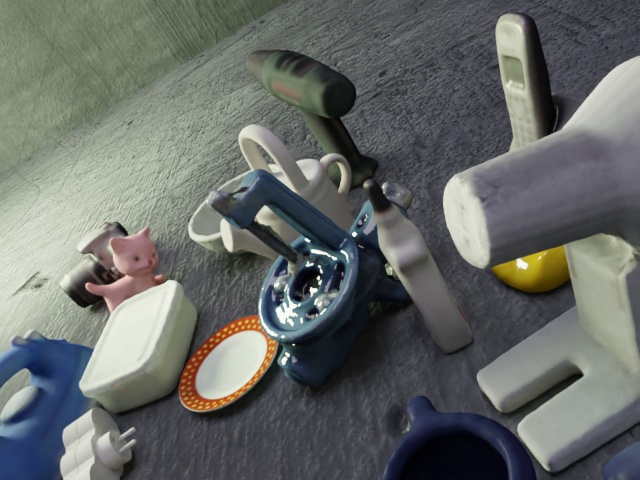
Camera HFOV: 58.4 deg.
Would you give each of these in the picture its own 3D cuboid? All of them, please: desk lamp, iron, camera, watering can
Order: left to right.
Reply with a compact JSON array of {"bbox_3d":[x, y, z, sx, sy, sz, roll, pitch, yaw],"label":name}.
[{"bbox_3d":[-0.350,0.190,0.678,0.118,0.142,0.258,-22,32,18],"label":"iron"},{"bbox_3d":[-0.373,0.037,0.963,0.137,0.101,0.142,-43,31,-16],"label":"camera"},{"bbox_3d":[-0.037,-0.046,0.674,0.100,0.194,0.173,-2,42,42],"label":"watering can"},{"bbox_3d":[0.178,0.011,0.366,0.203,0.214,0.117,-34,30,-1],"label":"desk lamp"}]

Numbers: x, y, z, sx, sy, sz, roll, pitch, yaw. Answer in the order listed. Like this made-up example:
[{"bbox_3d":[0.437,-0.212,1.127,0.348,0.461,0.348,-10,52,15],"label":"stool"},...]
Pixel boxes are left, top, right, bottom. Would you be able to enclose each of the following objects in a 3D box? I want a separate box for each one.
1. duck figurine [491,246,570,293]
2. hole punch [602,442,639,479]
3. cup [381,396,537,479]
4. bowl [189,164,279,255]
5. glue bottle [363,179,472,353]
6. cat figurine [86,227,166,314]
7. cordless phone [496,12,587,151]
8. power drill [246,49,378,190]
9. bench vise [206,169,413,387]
[{"bbox_3d":[0.183,-0.009,0.520,0.077,0.086,0.104,-30,30,6],"label":"duck figurine"},{"bbox_3d":[0.196,0.145,0.278,0.101,0.091,0.108,-23,32,17],"label":"hole punch"},{"bbox_3d":[0.090,0.160,0.352,0.091,0.095,0.117,-30,30,5],"label":"cup"},{"bbox_3d":[-0.102,-0.032,0.835,0.167,0.075,0.167,-24,31,16],"label":"bowl"},{"bbox_3d":[0.079,0.017,0.492,0.037,0.173,0.078,-30,30,6],"label":"glue bottle"},{"bbox_3d":[-0.283,0.046,0.849,0.128,0.118,0.067,-41,31,-14],"label":"cat figurine"},{"bbox_3d":[0.225,-0.122,0.545,0.094,0.185,0.147,-36,30,-4],"label":"cordless phone"},{"bbox_3d":[-0.009,-0.176,0.822,0.076,0.209,0.228,-41,31,-14],"label":"power drill"},{"bbox_3d":[-0.004,0.002,0.546,0.121,0.220,0.208,-3,41,41],"label":"bench vise"}]
